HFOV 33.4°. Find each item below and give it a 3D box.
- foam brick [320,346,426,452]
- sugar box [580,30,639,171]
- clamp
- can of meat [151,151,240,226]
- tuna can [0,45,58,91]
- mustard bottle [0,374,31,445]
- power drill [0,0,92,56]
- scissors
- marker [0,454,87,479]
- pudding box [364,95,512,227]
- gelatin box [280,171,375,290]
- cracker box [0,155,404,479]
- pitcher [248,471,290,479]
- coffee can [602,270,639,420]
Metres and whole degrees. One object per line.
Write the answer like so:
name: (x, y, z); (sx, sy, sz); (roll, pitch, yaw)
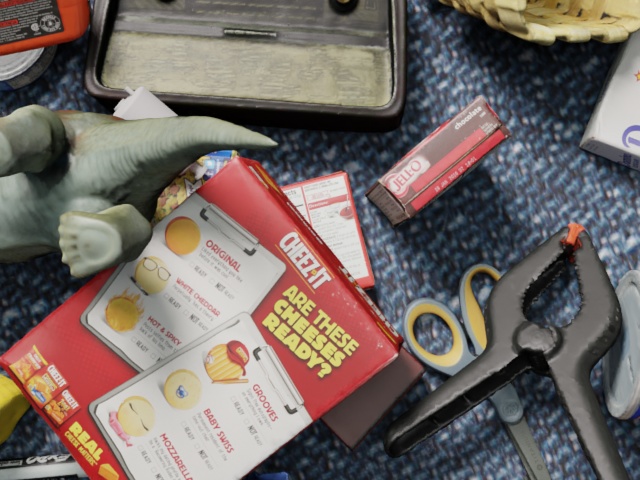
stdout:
foam brick: (0.030, 0.103, 0.759); (0.051, 0.053, 0.078); (42, 84, 6)
sugar box: (0.291, -0.080, 0.780); (0.176, 0.048, 0.093); (22, 84, 3)
clamp: (0.157, 0.082, 0.722); (0.165, 0.036, 0.209); (17, 61, 29)
can of meat: (-0.102, -0.018, 0.776); (0.084, 0.057, 0.102); (3, 83, 0)
tuna can: (-0.242, -0.157, 0.808); (0.086, 0.034, 0.086); (0, 83, 1)
mustard bottle: (-0.300, 0.077, 0.747); (0.191, 0.096, 0.058); (34, 92, 5)
power drill: (-0.242, -0.202, 0.756); (0.184, 0.057, 0.188); (-15, 48, -7)
scissors: (0.116, 0.118, 0.772); (0.096, 0.016, 0.202); (-8, 82, -2)
marker: (-0.193, 0.165, 0.773); (0.121, 0.020, 0.020); (-5, 83, 1)
pudding box: (0.079, -0.052, 0.747); (0.090, 0.113, 0.039); (-39, 87, -4)
gelatin box: (-0.005, 0.001, 0.784); (0.073, 0.030, 0.089); (-14, 83, 1)
cracker box: (-0.077, 0.074, 0.708); (0.214, 0.072, 0.164); (-40, 86, 8)
pitcher: (0.024, 0.273, 0.708); (0.243, 0.149, 0.145); (27, 62, 1)
coffee can: (0.276, 0.080, 0.731); (0.140, 0.103, 0.103); (7, 83, 2)
